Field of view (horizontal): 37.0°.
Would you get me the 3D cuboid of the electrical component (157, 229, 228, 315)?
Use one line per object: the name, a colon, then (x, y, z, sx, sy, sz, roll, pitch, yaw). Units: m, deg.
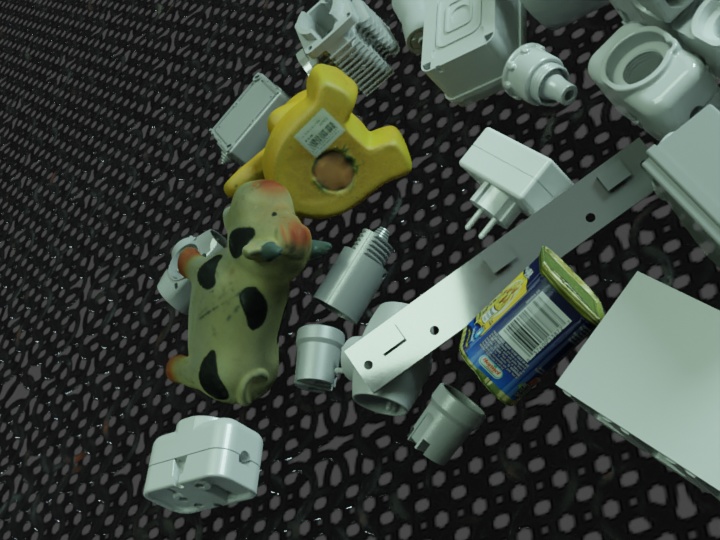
electrical component: (-0.164, -0.007, 1.065, 0.077, 0.044, 0.079, -46, 39, 7)

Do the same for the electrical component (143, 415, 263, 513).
electrical component: (-0.129, 0.160, 0.895, 0.095, 0.054, 0.059, -20, 48, 33)

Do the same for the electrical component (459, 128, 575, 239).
electrical component: (0.111, -0.057, 0.833, 0.075, 0.047, 0.083, -51, 39, 1)

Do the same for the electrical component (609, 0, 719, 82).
electrical component: (0.269, -0.204, 0.781, 0.105, 0.060, 0.186, -46, 39, 7)

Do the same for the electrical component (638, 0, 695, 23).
electrical component: (0.220, -0.232, 0.762, 0.083, 0.047, 0.075, -43, 40, 10)

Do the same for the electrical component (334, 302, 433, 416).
electrical component: (0.012, 0.069, 0.834, 0.079, 0.044, 0.077, -5, 58, 42)

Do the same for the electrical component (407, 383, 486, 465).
electrical component: (0.060, 0.110, 0.762, 0.046, 0.040, 0.040, -54, 39, 6)

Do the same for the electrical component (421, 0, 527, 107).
electrical component: (0.103, -0.209, 0.950, 0.078, 0.057, 0.113, -20, 48, 33)

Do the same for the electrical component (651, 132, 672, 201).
electrical component: (0.232, -0.067, 0.727, 0.062, 0.048, 0.048, 14, 71, 42)

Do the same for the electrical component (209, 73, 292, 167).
electrical component: (-0.102, -0.139, 1.091, 0.096, 0.061, 0.061, -49, 38, 5)

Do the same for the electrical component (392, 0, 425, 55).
electrical component: (0.057, -0.239, 1.031, 0.044, 0.044, 0.065, -30, 49, 25)

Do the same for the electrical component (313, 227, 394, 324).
electrical component: (0.000, 0.000, 0.901, 0.043, 0.043, 0.081, 22, 77, 50)

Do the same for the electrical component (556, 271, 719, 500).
electrical component: (0.205, 0.076, 0.628, 0.089, 0.062, 0.150, -54, 39, -2)

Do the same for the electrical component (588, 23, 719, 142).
electrical component: (0.214, -0.137, 0.784, 0.053, 0.059, 0.095, -45, 39, 8)

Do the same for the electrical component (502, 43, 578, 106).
electrical component: (0.150, -0.153, 0.873, 0.048, 0.048, 0.062, -50, 46, 2)

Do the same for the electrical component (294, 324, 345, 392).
electrical component: (-0.034, 0.073, 0.882, 0.040, 0.040, 0.046, -14, 58, 37)

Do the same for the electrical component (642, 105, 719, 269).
electrical component: (0.235, -0.027, 0.642, 0.056, 0.109, 0.108, -40, 40, 11)

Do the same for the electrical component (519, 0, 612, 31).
electrical component: (0.163, -0.251, 0.895, 0.064, 0.099, 0.099, -30, 43, 33)
